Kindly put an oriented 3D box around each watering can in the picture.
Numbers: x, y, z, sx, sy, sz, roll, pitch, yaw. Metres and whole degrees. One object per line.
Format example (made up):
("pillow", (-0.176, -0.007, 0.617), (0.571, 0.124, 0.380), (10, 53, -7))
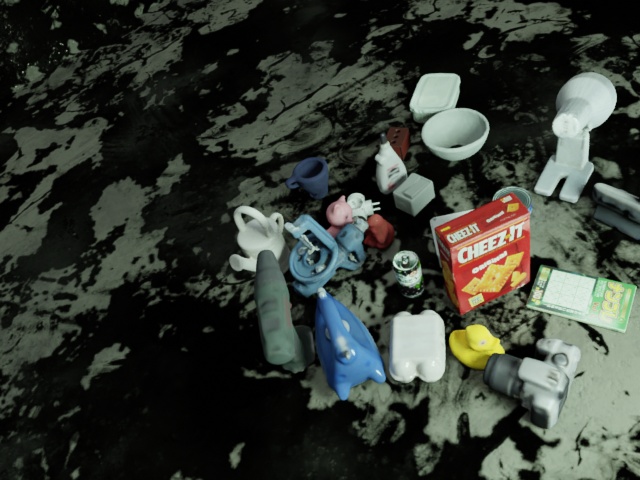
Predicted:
("watering can", (-0.140, 0.001, 1.312), (0.100, 0.194, 0.173), (-4, 49, 17))

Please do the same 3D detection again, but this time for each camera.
("camera", (0.364, 0.229, 0.998), (0.136, 0.101, 0.143), (18, 58, 31))

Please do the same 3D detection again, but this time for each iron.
("iron", (0.032, 0.175, 1.134), (0.118, 0.142, 0.257), (-24, 46, -2))

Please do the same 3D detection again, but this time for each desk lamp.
("desk lamp", (0.558, -0.229, 1.256), (0.117, 0.214, 0.203), (18, 58, 31))

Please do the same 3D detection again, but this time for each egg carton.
("egg carton", (0.188, 0.205, 1.104), (0.107, 0.069, 0.150), (-6, 48, 14))

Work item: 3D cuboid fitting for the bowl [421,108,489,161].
("bowl", (0.343, -0.255, 1.451), (0.167, 0.075, 0.167), (-10, 48, 11))

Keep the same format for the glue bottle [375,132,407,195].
("glue bottle", (0.165, -0.192, 1.390), (0.078, 0.173, 0.037), (-35, 48, -12))

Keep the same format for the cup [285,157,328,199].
("cup", (-0.026, -0.145, 1.470), (0.118, 0.095, 0.091), (-28, 47, -6))

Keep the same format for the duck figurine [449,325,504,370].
("duck figurine", (0.290, 0.189, 1.070), (0.104, 0.086, 0.078), (19, 58, 32))

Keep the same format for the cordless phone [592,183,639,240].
("cordless phone", (0.625, -0.105, 1.143), (0.094, 0.185, 0.147), (-42, 50, -18))

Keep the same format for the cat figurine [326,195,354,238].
("cat figurine", (0.034, -0.038, 1.338), (0.067, 0.118, 0.128), (30, 65, 37))

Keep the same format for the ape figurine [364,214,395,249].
("ape figurine", (0.131, -0.024, 1.310), (0.076, 0.092, 0.077), (-20, 46, 2))

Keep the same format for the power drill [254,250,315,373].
("power drill", (-0.075, 0.160, 1.139), (0.075, 0.209, 0.229), (-16, 47, 6))

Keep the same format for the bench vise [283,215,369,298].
("bench vise", (0.002, 0.000, 1.245), (0.121, 0.220, 0.208), (23, 61, 34))
